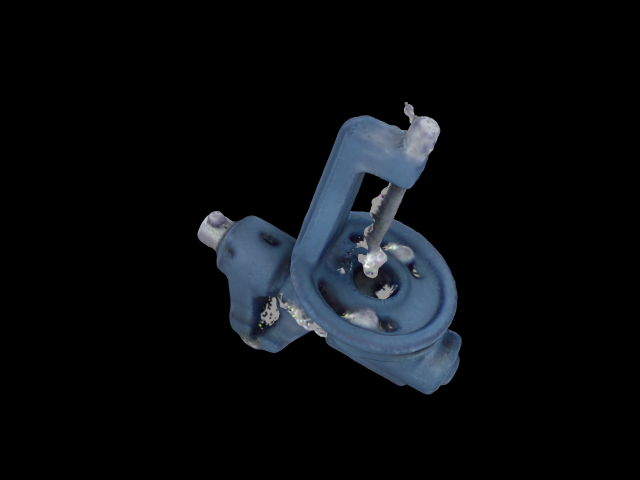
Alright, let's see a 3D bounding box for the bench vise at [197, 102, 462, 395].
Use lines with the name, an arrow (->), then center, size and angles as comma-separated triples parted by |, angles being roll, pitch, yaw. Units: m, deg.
bench vise -> 0.002, 0.009, 0.391 | 0.207, 0.220, 0.121 | 5, 41, 6
